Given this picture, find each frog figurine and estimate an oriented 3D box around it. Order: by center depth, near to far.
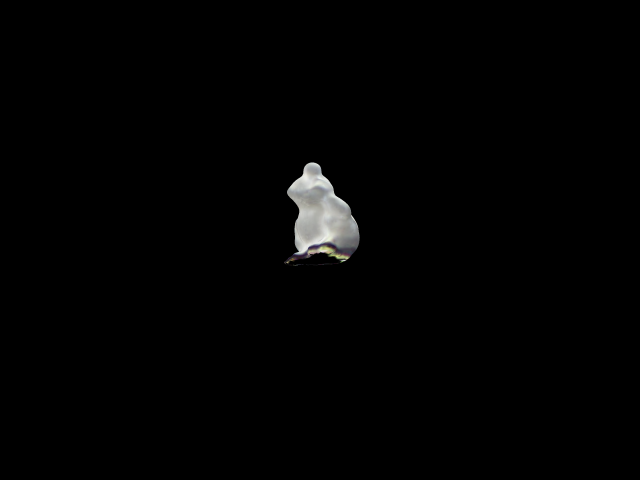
[{"bbox_3d":[0.003,-0.043,0.850,0.122,0.162,0.135,5,-18,-16],"label":"frog figurine"}]
